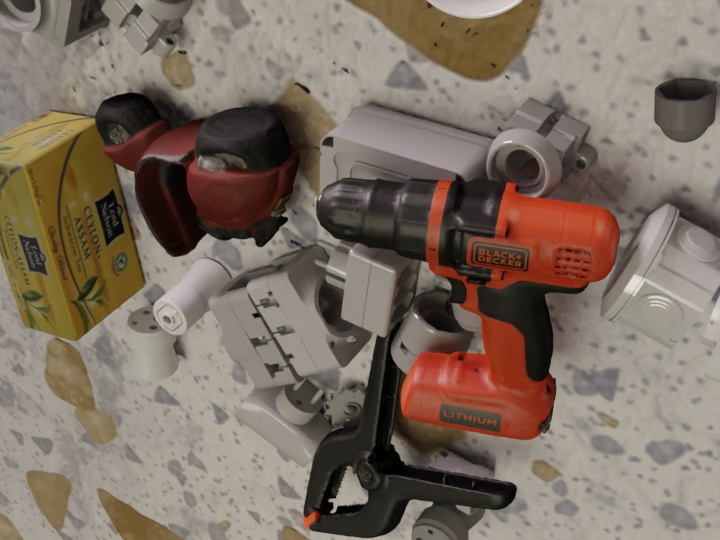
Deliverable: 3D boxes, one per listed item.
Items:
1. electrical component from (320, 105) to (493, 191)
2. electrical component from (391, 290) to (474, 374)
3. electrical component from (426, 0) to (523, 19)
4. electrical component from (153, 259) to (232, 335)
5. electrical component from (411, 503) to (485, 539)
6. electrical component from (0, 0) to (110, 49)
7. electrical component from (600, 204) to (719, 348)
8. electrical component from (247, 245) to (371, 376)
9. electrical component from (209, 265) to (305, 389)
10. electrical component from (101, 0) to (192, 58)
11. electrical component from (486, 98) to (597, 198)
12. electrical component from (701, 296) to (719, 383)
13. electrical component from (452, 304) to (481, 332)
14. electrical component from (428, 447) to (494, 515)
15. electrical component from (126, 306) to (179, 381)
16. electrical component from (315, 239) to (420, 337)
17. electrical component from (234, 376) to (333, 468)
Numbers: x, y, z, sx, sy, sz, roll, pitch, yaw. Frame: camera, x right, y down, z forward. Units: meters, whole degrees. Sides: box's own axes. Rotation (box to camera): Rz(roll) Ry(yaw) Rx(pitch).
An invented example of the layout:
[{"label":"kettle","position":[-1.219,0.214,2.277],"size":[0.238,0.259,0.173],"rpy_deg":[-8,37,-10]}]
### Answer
[{"label":"electrical component","position":[0.034,-0.059,0.732],"size":[0.113,0.057,0.078],"rpy_deg":[19,129,22]},{"label":"electrical component","position":[0.056,0.048,0.796],"size":[0.055,0.055,0.047],"rpy_deg":[30,129,13]},{"label":"electrical component","position":[0.071,-0.199,0.604],"size":[0.099,0.064,0.099],"rpy_deg":[18,129,23]},{"label":"electrical component","position":[-0.142,0.025,0.905],"size":[0.044,0.065,0.044],"rpy_deg":[18,129,24]},{"label":"electrical component","position":[0.073,0.210,0.895],"size":[0.045,0.055,0.045],"rpy_deg":[17,128,24]},{"label":"electrical component","position":[-0.223,-0.247,0.772],"size":[0.089,0.061,0.150],"rpy_deg":[34,133,9]},{"label":"electrical component","position":[0.186,0.004,0.659],"size":[0.051,0.080,0.080],"rpy_deg":[30,133,6]},{"label":"electrical component","position":[-0.036,0.032,0.848],"size":[0.056,0.050,0.089],"rpy_deg":[-16,110,41]},{"label":"electrical component","position":[-0.078,0.048,0.888],"size":[0.056,0.050,0.089],"rpy_deg":[-14,111,40]},{"label":"electrical component","position":[-0.150,-0.192,0.773],"size":[0.066,0.048,0.055],"rpy_deg":[50,141,-5]},{"label":"electrical component","position":[0.109,-0.073,0.673],"size":[0.066,0.055,0.048],"rpy_deg":[28,132,15]},{"label":"electrical component","position":[0.246,-0.009,0.601],"size":[0.062,0.089,0.150],"rpy_deg":[23,131,19]},{"label":"electrical component","position":[0.084,0.010,0.755],"size":[0.045,0.045,0.055],"rpy_deg":[5,123,31]},{"label":"electrical component","position":[0.079,0.171,0.875],"size":[0.046,0.040,0.040],"rpy_deg":[27,132,23]},{"label":"electrical component","position":[-0.189,0.067,0.980],"size":[0.045,0.045,0.055],"rpy_deg":[19,129,22]},{"label":"electrical component","position":[0.000,0.000,0.804],"size":[0.077,0.047,0.065],"rpy_deg":[24,131,19]},{"label":"electrical component","position":[-0.058,0.121,0.930],"size":[0.077,0.043,0.079],"rpy_deg":[37,124,1]}]
